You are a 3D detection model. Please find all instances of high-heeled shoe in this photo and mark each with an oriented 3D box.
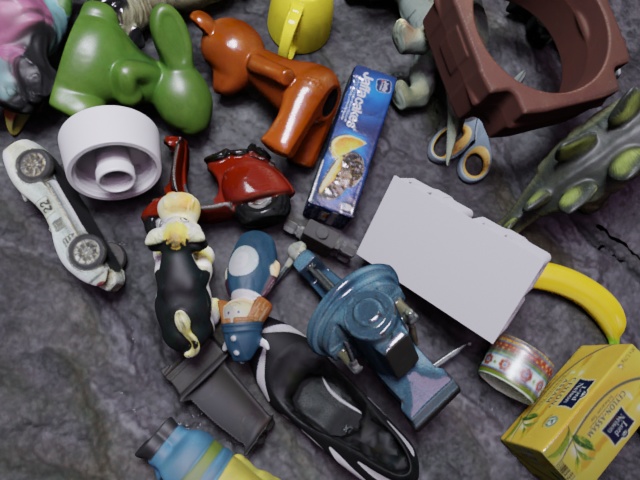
[{"bbox_3d":[-0.002,0.163,0.570,0.249,0.145,0.086,43,75,4],"label":"high-heeled shoe"}]

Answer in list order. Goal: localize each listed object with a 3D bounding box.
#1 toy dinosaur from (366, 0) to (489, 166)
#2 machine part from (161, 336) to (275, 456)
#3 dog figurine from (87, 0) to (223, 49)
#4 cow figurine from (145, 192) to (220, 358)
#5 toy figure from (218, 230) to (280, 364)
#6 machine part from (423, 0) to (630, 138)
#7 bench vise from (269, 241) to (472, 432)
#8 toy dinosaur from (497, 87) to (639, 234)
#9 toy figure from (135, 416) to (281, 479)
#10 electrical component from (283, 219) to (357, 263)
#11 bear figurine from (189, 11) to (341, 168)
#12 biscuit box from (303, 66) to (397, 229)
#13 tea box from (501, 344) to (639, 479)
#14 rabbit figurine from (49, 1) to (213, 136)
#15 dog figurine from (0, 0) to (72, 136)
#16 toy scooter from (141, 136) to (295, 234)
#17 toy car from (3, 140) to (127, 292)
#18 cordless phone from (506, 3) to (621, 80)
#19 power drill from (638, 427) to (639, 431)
[{"bbox_3d":[0.158,-0.306,0.723,0.192,0.131,0.404,-21,87,-11],"label":"toy dinosaur"},{"bbox_3d":[-0.108,0.175,0.610,0.084,0.039,0.139,-40,83,-20],"label":"machine part"},{"bbox_3d":[-0.193,-0.309,0.691,0.172,0.121,0.190,21,89,1],"label":"dog figurine"},{"bbox_3d":[-0.150,0.036,0.575,0.068,0.098,0.167,-6,107,-4],"label":"cow figurine"},{"bbox_3d":[-0.083,0.062,0.610,0.057,0.064,0.154,32,46,-31],"label":"toy figure"},{"bbox_3d":[0.236,-0.231,0.628,0.201,0.087,0.201,-16,83,-15],"label":"machine part"},{"bbox_3d":[0.046,0.088,0.599,0.129,0.223,0.241,-48,54,1],"label":"bench vise"},{"bbox_3d":[0.331,-0.096,0.651,0.471,0.198,0.105,-47,74,18],"label":"toy dinosaur"},{"bbox_3d":[-0.109,0.261,0.562,0.180,0.089,0.082,40,84,0],"label":"toy figure"},{"bbox_3d":[-0.001,-0.002,0.651,0.094,0.063,0.021,29,75,1],"label":"electrical component"},{"bbox_3d":[-0.078,-0.189,0.660,0.196,0.120,0.132,26,96,12],"label":"bear figurine"},{"bbox_3d":[0.038,-0.120,0.685,0.059,0.063,0.202,19,76,-4],"label":"biscuit box"},{"bbox_3d":[0.307,0.202,0.629,0.169,0.098,0.068,-40,86,-16],"label":"tea box"},{"bbox_3d":[-0.205,-0.194,0.639,0.170,0.121,0.159,19,97,-20],"label":"rabbit figurine"},{"bbox_3d":[-0.377,-0.241,0.634,0.192,0.108,0.219,16,88,18],"label":"dog figurine"},{"bbox_3d":[-0.128,-0.071,0.647,0.184,0.075,0.135,-13,77,-6],"label":"toy scooter"},{"bbox_3d":[-0.287,-0.025,0.611,0.056,0.073,0.202,-33,83,-5],"label":"toy car"},{"bbox_3d":[0.353,-0.297,0.725,0.089,0.146,0.184,-33,81,-6],"label":"cordless phone"},{"bbox_3d":[0.522,0.195,0.669,0.207,0.086,0.232,43,77,-1],"label":"power drill"}]
